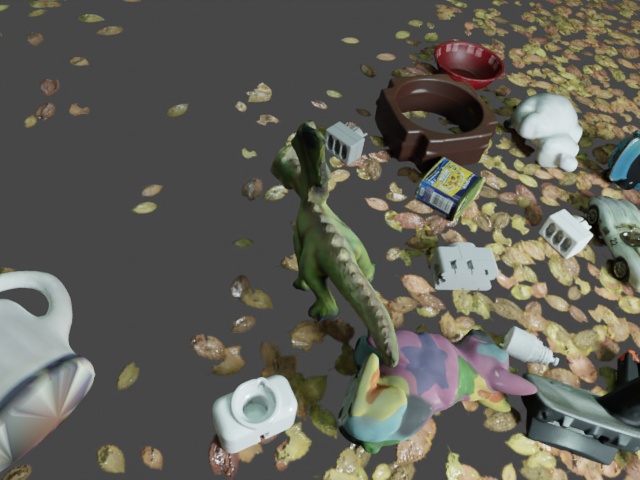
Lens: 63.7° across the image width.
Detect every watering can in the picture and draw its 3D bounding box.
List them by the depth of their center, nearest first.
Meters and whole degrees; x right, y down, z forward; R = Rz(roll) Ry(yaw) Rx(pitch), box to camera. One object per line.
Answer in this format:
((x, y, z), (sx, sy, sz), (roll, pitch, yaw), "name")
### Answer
((-0.411, 0.177, 0.566), (0.226, 0.101, 0.354), (29, 53, 16), "watering can")

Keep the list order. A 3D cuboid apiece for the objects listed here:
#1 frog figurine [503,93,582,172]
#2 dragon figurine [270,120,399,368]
((0.452, -0.212, 1.008), (0.137, 0.120, 0.163), (17, 35, -19), "frog figurine")
((0.002, -0.034, 0.681), (0.123, 0.239, 0.415), (-21, 23, -11), "dragon figurine")
